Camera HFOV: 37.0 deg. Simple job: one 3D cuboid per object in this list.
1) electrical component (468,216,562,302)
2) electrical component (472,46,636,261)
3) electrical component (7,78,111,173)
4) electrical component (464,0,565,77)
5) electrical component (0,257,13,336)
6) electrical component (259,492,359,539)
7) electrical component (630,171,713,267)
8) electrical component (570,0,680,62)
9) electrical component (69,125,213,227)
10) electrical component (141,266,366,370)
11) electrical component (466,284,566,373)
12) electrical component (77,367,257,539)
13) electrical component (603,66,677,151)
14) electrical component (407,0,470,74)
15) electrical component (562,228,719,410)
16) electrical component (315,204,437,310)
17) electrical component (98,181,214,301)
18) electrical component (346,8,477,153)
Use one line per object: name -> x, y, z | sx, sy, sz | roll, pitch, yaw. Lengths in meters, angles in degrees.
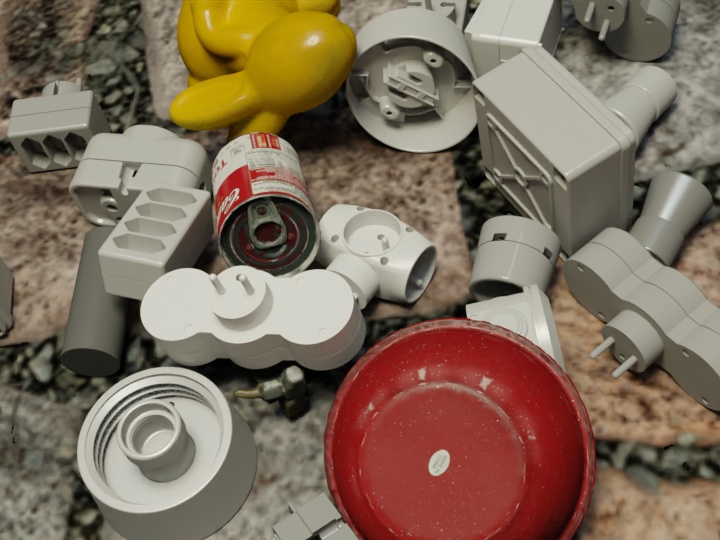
electrical component -> 0.102, -0.002, 0.718 | 0.055, 0.055, 0.047 | 11, 63, 17
electrical component -> 0.131, -0.077, 0.730 | 0.056, 0.108, 0.108 | -32, 57, -9
electrical component -> -0.238, -0.125, 0.863 | 0.066, 0.047, 0.076 | -6, 56, 5
electrical component -> 0.122, -0.189, 0.835 | 0.061, 0.061, 0.096 | 12, 59, 17
electrical component -> -0.315, 0.005, 0.752 | 0.109, 0.108, 0.056 | -12, 53, 2
electrical component -> -0.032, 0.169, 0.631 | 0.055, 0.048, 0.066 | -29, 56, -19
electrical component -> 0.204, -0.029, 0.726 | 0.044, 0.044, 0.065 | 25, 68, 24
electrical component -> 0.182, -0.202, 0.798 | 0.052, 0.138, 0.073 | -14, 45, 47
electrical component -> -0.161, -0.068, 0.808 | 0.095, 0.053, 0.059 | 6, 58, 14
electrical component -> -0.071, 0.022, 0.663 | 0.138, 0.073, 0.052 | 1, 60, 14
electrical component -> 0.098, 0.052, 0.667 | 0.051, 0.080, 0.080 | -13, 55, 8
electrical component -> -0.124, 0.112, 0.676 | 0.108, 0.060, 0.108 | -5, 56, 7
electrical component -> 0.202, -0.119, 0.788 | 0.044, 0.044, 0.065 | 33, 62, 27
electrical component -> 0.057, -0.193, 0.840 | 0.047, 0.076, 0.065 | 4, 57, 12
electrical component -> 0.178, 0.039, 0.677 | 0.074, 0.052, 0.138 | -37, 58, -15
electrical component -> 0.000, 0.000, 0.737 | 0.077, 0.044, 0.079 | 25, 57, 24
electrical component -> -0.138, -0.005, 0.746 | 0.047, 0.075, 0.083 | 11, 42, 12
electrical component -> 0.039, -0.141, 0.798 | 0.099, 0.099, 0.064 | -6, 50, 6
